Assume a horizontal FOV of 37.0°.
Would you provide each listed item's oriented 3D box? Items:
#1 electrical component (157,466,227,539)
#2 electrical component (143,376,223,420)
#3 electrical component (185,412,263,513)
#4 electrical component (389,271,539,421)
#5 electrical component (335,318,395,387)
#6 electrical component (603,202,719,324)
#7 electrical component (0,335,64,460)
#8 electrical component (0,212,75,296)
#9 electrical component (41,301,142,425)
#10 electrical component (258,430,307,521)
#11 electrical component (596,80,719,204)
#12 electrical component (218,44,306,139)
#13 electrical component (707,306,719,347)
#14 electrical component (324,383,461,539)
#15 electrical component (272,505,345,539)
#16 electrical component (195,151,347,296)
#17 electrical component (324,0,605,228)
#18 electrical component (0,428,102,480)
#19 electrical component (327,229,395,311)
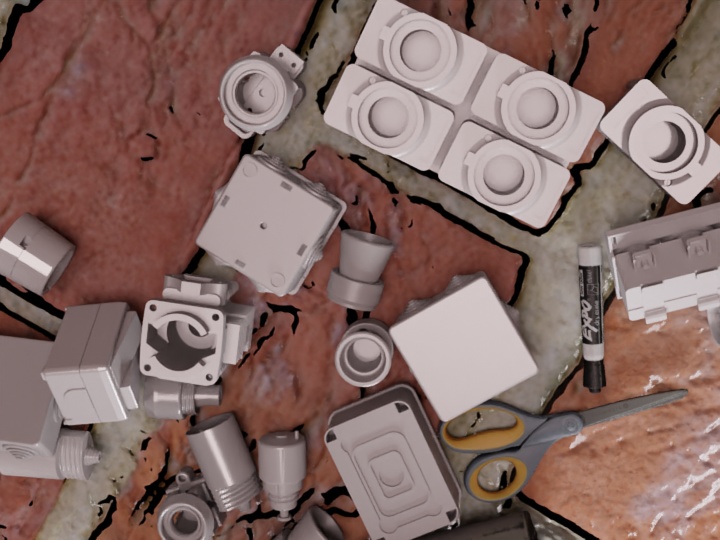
[{"bbox_3d":[-0.143,0.205,0.905,0.048,0.055,0.066,-20,98,9],"label":"electrical component"},{"bbox_3d":[-0.146,0.103,0.894,0.062,0.043,0.043,2,100,4],"label":"electrical component"},{"bbox_3d":[-0.111,0.165,0.901,0.043,0.043,0.081,-21,97,9],"label":"electrical component"},{"bbox_3d":[0.083,0.058,0.859,0.100,0.048,0.099,-30,96,10],"label":"electrical component"},{"bbox_3d":[0.005,0.065,0.865,0.045,0.055,0.045,1,100,6],"label":"electrical component"},{"bbox_3d":[0.255,-0.008,0.816,0.121,0.063,0.078,-15,139,8],"label":"electrical component"},{"bbox_3d":[-0.290,0.104,0.888,0.100,0.048,0.099,6,65,5],"label":"electrical component"},{"bbox_3d":[-0.267,-0.012,0.881,0.047,0.055,0.055,33,102,-4],"label":"electrical component"},{"bbox_3d":[-0.209,0.070,0.873,0.061,0.096,0.061,-5,128,7],"label":"electrical component"},{"bbox_3d":[-0.064,0.171,0.899,0.040,0.040,0.078,0,100,6],"label":"electrical component"},{"bbox_3d":[0.227,-0.098,0.812,0.089,0.055,0.050,42,102,-2],"label":"electrical component"},{"bbox_3d":[-0.077,-0.138,0.836,0.058,0.057,0.078,39,102,-2],"label":"electrical component"},{"bbox_3d":[0.309,0.034,0.836,0.065,0.044,0.044,-10,99,3],"label":"electrical component"},{"bbox_3d":[0.028,0.158,0.879,0.078,0.057,0.113,-24,97,10],"label":"electrical component"},{"bbox_3d":[-0.047,0.233,0.906,0.055,0.045,0.045,-42,93,11],"label":"electrical component"},{"bbox_3d":[-0.072,-0.036,0.856,0.100,0.048,0.099,32,99,4],"label":"electrical component"},{"bbox_3d":[0.078,-0.120,0.821,0.186,0.060,0.105,26,102,1],"label":"electrical component"},{"bbox_3d":[-0.261,0.156,0.915,0.081,0.043,0.043,4,100,5],"label":"electrical component"},{"bbox_3d":[0.000,0.000,0.859,0.045,0.045,0.055,16,102,3],"label":"electrical component"}]
